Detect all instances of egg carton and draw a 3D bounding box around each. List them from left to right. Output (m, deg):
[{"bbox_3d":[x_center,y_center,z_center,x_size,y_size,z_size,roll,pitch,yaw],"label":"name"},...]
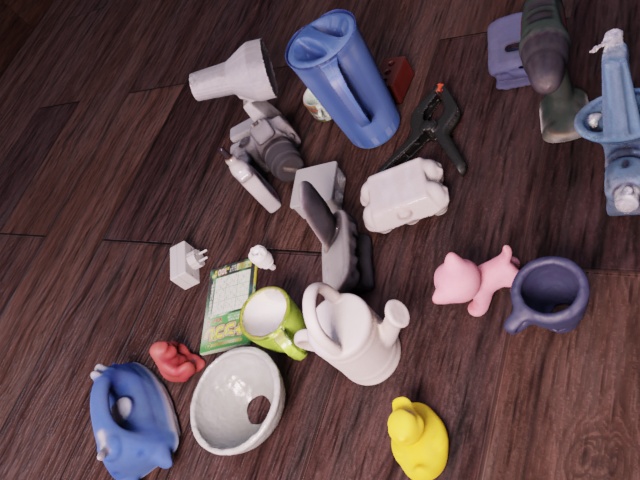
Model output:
[{"bbox_3d":[0.139,-0.071,0.953,0.150,0.070,0.107,-20,51,21],"label":"egg carton"}]

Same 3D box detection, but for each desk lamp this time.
[{"bbox_3d":[-0.158,-0.296,1.203,0.203,0.214,0.118,-23,50,18],"label":"desk lamp"}]

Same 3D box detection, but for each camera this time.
[{"bbox_3d":[-0.101,-0.173,1.159,0.143,0.101,0.136,-38,47,5],"label":"camera"}]

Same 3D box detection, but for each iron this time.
[{"bbox_3d":[-0.338,0.287,0.971,0.118,0.142,0.257,-39,47,5],"label":"iron"}]

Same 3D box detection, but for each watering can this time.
[{"bbox_3d":[0.039,0.122,0.801,0.172,0.195,0.100,-33,47,10],"label":"watering can"}]

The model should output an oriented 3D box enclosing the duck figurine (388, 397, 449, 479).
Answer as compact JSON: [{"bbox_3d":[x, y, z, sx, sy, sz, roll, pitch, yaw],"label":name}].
[{"bbox_3d":[0.117,0.252,0.735,0.077,0.086,0.104,-23,50,19],"label":"duck figurine"}]

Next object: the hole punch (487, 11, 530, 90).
[{"bbox_3d":[0.344,-0.324,0.977,0.108,0.091,0.101,-4,58,31],"label":"hole punch"}]

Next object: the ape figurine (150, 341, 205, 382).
[{"bbox_3d":[-0.261,0.208,1.009,0.076,0.092,0.077,-31,48,12],"label":"ape figurine"}]

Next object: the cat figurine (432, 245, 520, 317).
[{"bbox_3d":[0.213,0.050,0.789,0.127,0.118,0.067,-30,48,13],"label":"cat figurine"}]

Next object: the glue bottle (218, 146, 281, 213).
[{"bbox_3d":[-0.140,-0.123,1.100,0.037,0.174,0.078,-40,47,4],"label":"glue bottle"}]

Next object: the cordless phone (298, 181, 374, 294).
[{"bbox_3d":[0.008,0.003,0.908,0.094,0.186,0.147,-21,51,20],"label":"cordless phone"}]

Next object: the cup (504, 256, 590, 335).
[{"bbox_3d":[0.289,0.089,0.727,0.118,0.095,0.091,-43,46,1],"label":"cup"}]

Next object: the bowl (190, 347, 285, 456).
[{"bbox_3d":[-0.115,0.257,0.892,0.167,0.075,0.167,-17,52,23],"label":"bowl"}]

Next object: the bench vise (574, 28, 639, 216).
[{"bbox_3d":[0.399,-0.146,0.730,0.121,0.220,0.207,-21,51,21],"label":"bench vise"}]

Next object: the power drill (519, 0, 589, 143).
[{"bbox_3d":[0.343,-0.244,0.841,0.075,0.209,0.229,-11,55,27],"label":"power drill"}]
